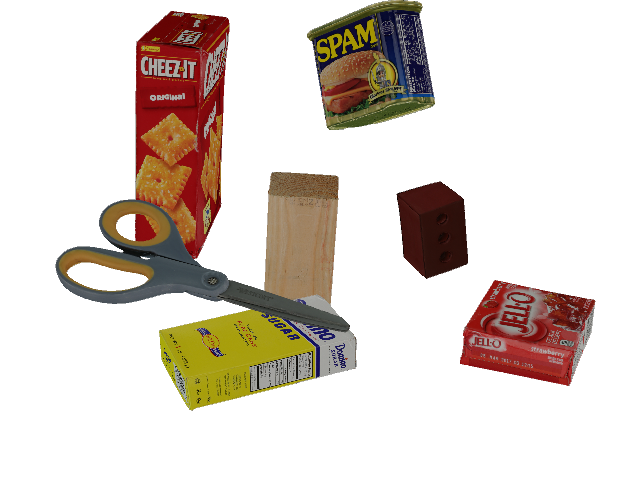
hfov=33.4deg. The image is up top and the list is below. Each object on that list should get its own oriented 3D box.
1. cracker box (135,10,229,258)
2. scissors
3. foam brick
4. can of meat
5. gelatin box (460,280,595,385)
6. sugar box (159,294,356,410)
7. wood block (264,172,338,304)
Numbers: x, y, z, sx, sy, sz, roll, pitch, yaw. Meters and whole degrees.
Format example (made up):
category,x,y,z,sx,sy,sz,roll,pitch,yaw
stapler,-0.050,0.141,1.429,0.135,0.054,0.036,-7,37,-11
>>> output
category,x,y,z,sx,sy,sz,roll,pitch,yaw
cracker box,-0.138,-0.111,1.085,0.072,0.214,0.164,6,22,1
scissors,-0.077,0.015,0.727,0.202,0.096,0.016,4,-40,3
foam brick,0.115,-0.012,1.091,0.053,0.078,0.051,-18,30,-15
can of meat,0.042,-0.143,0.884,0.057,0.084,0.102,-8,-3,-45
gelatin box,0.141,0.060,0.722,0.073,0.030,0.089,11,23,20
sugar box,-0.062,0.107,1.058,0.176,0.048,0.093,-14,32,-19
wood block,-0.027,0.023,1.401,0.090,0.206,0.091,4,24,-1
